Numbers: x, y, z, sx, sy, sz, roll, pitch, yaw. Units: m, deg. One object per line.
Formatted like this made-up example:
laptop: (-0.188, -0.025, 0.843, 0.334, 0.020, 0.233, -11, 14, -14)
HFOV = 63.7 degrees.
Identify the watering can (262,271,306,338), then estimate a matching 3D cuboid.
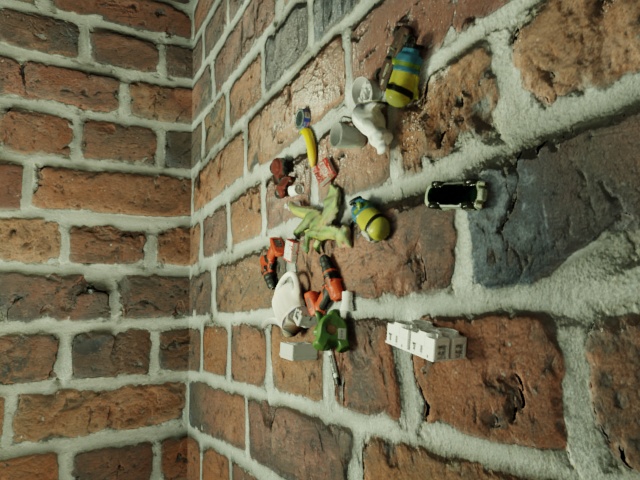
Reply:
watering can: (-0.137, 0.286, 2.011, 0.341, 0.104, 0.229, -65, 36, 31)

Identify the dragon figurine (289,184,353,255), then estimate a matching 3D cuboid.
dragon figurine: (0.006, -0.093, 1.849, 0.239, 0.121, 0.419, -50, 43, 21)

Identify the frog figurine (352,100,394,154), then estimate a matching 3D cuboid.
frog figurine: (0.160, -0.338, 1.560, 0.138, 0.122, 0.159, -51, -42, -83)
